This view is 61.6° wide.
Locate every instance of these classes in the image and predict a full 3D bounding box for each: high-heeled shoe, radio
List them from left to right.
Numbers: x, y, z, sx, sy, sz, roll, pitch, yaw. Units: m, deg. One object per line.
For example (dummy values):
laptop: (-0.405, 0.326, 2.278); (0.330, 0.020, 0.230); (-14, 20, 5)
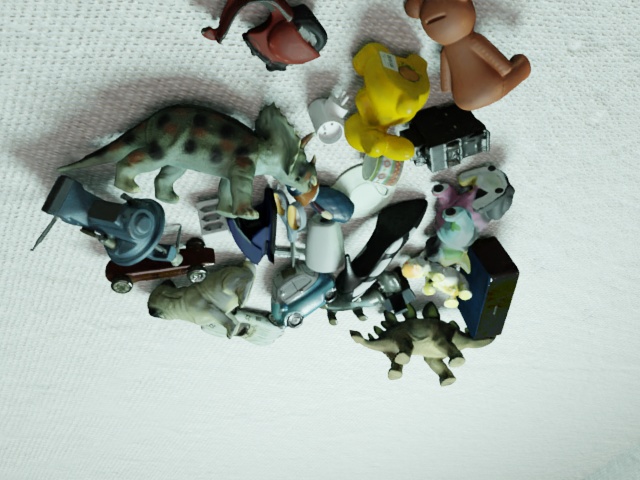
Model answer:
high-heeled shoe: (0.132, 0.026, 1.087); (0.249, 0.086, 0.145); (-33, 140, -17)
radio: (0.376, 0.110, 1.232); (0.073, 0.131, 0.229); (-9, 134, -8)

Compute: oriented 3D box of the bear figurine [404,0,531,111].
bear figurine: (0.225, -0.304, 0.827); (0.120, 0.132, 0.195); (-13, 112, 46)

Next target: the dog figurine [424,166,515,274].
dog figurine: (0.304, -0.029, 1.102); (0.192, 0.109, 0.219); (-21, 139, 1)

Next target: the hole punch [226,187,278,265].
hole punch: (-0.125, -0.024, 0.970); (0.092, 0.142, 0.115); (-6, 120, -13)

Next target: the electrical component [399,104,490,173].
electrical component: (0.208, -0.177, 0.923); (0.134, 0.115, 0.058); (-18, 132, -1)

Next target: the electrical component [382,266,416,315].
electrical component: (0.172, 0.123, 1.197); (0.075, 0.119, 0.047); (-31, 133, 10)

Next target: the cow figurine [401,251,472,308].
cow figurine: (0.257, 0.074, 1.205); (0.167, 0.098, 0.068); (31, 125, -15)

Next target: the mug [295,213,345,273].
mug: (-0.002, -0.003, 1.065); (0.110, 0.081, 0.107); (11, 129, 13)

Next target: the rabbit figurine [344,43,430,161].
rabbit figurine: (0.102, -0.199, 0.867); (0.122, 0.162, 0.173); (1, 151, -33)

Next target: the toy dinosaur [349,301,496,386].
toy dinosaur: (0.266, 0.235, 1.272); (0.471, 0.199, 0.105); (12, 127, -26)

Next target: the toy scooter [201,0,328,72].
toy scooter: (-0.085, -0.300, 0.753); (0.135, 0.075, 0.183); (-37, 128, 18)

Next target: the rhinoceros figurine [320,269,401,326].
rhinoceros figurine: (0.084, 0.118, 1.175); (0.190, 0.112, 0.073); (-19, 117, 21)

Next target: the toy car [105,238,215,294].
toy car: (-0.300, 0.050, 1.016); (0.202, 0.089, 0.053); (-8, 134, -11)

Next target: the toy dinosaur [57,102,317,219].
toy dinosaur: (-0.188, -0.143, 0.843); (0.405, 0.131, 0.192); (14, 85, -11)

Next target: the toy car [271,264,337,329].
toy car: (-0.046, 0.106, 1.135); (0.162, 0.109, 0.102); (-34, 115, 5)

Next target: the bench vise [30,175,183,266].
bench vise: (-0.332, -0.014, 0.904); (0.224, 0.129, 0.240); (-2, 155, 28)

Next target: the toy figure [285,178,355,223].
toy figure: (-0.007, -0.081, 0.987); (0.154, 0.064, 0.057); (27, 117, -23)

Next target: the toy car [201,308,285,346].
toy car: (-0.170, 0.193, 1.211); (0.201, 0.056, 0.073); (20, 125, -30)

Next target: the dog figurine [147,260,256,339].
dog figurine: (-0.240, 0.099, 1.090); (0.191, 0.172, 0.121); (21, 165, -1)
